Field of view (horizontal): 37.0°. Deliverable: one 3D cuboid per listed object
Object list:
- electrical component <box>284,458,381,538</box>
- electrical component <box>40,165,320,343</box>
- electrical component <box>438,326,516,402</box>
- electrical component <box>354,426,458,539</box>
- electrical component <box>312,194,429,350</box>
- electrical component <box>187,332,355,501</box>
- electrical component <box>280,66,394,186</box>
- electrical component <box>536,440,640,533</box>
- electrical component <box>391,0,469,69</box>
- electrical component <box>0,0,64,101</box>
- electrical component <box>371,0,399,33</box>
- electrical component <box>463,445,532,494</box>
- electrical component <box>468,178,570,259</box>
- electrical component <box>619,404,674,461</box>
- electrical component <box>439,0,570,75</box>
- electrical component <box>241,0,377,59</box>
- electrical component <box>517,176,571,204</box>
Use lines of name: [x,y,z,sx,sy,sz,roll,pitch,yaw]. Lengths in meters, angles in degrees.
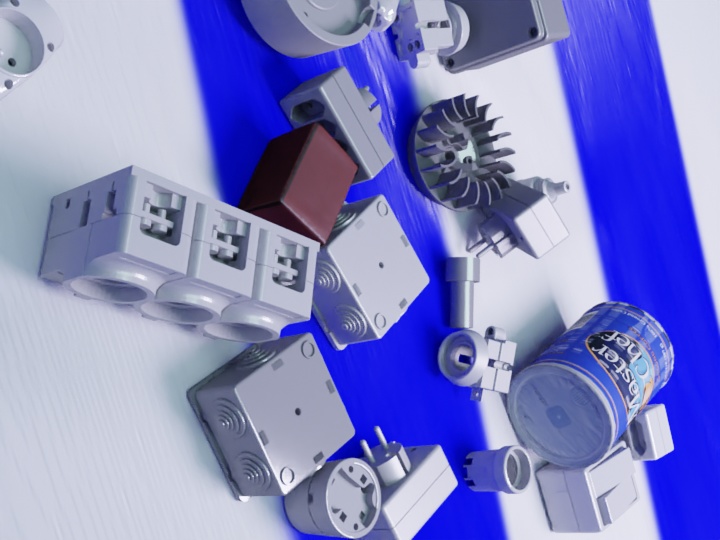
electrical component: [-0.021,0.163,0.768,0.055,0.047,0.055,14,71,-44]
electrical component: [-0.112,-0.003,0.681,0.150,0.089,0.061,22,65,-42]
electrical component: [0.099,0.077,0.916,0.055,0.048,0.066,18,80,-45]
electrical component: [0.022,0.156,0.815,0.083,0.047,0.075,-38,108,-44]
electrical component: [0.000,0.000,0.829,0.099,0.048,0.099,-46,114,-43]
electrical component: [-0.058,0.099,0.743,0.100,0.048,0.099,-35,106,-45]
electrical component: [-0.008,-0.120,0.850,0.075,0.047,0.083,-48,115,-42]
electrical component: [0.220,0.199,1.004,0.096,0.061,0.061,-20,95,-47]
electrical component: [0.062,-0.211,0.946,0.055,0.048,0.066,-13,90,-36]
electrical component: [-0.225,-0.141,0.628,0.079,0.044,0.077,53,48,-24]
electrical component: [0.017,-0.234,0.914,0.035,0.035,0.061,38,53,-35]
electrical component: [0.116,0.170,0.912,0.040,0.046,0.040,14,71,-44]
electrical component: [0.131,-0.036,0.965,0.076,0.083,0.047,-37,112,-4]
electrical component: [0.279,0.158,1.073,0.077,0.066,0.047,-12,89,-47]
electrical component: [0.121,-0.245,0.972,0.056,0.109,0.108,-19,94,-50]
electrical component: [-0.045,-0.215,0.824,0.108,0.060,0.108,14,71,-44]
electrical component: [0.170,-0.072,1.017,0.035,0.061,0.035,13,71,-44]
